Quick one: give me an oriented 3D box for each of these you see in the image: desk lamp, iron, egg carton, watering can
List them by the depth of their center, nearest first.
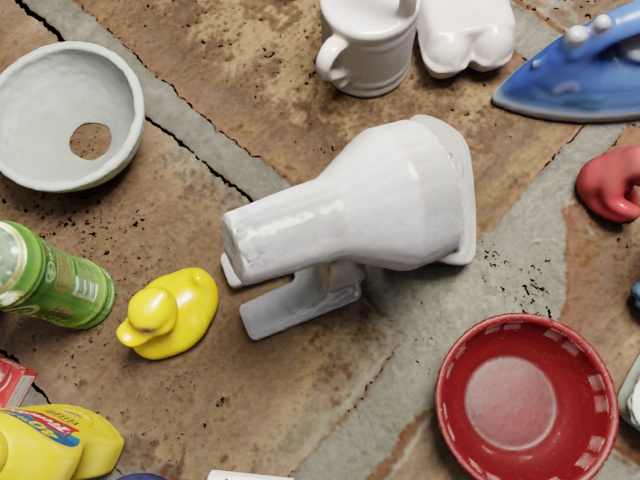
[{"bbox_3d":[0.005,0.002,0.496,0.203,0.213,0.118,-23,76,-4],"label":"desk lamp"},{"bbox_3d":[0.051,-0.239,0.566,0.101,0.194,0.173,13,76,6],"label":"watering can"},{"bbox_3d":[0.313,-0.198,0.574,0.258,0.141,0.118,-13,75,-1],"label":"iron"},{"bbox_3d":[0.152,-0.252,0.631,0.107,0.069,0.150,-11,75,-1],"label":"egg carton"}]

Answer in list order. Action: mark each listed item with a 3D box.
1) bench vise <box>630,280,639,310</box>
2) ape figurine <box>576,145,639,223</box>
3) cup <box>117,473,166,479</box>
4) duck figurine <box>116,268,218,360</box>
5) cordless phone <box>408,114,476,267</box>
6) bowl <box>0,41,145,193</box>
[{"bbox_3d":[0.377,-0.026,0.486,0.121,0.220,0.207,29,78,9],"label":"bench vise"},{"bbox_3d":[0.303,-0.063,0.565,0.076,0.092,0.078,32,79,10],"label":"ape figurine"},{"bbox_3d":[-0.133,0.245,0.499,0.117,0.095,0.091,-9,75,0],"label":"cup"},{"bbox_3d":[-0.149,0.066,0.550,0.104,0.086,0.077,-44,78,-9],"label":"duck figurine"},{"bbox_3d":[0.111,-0.059,0.522,0.094,0.185,0.147,-2,75,2],"label":"cordless phone"},{"bbox_3d":[-0.258,-0.119,0.608,0.167,0.075,0.167,0,75,2],"label":"bowl"}]
